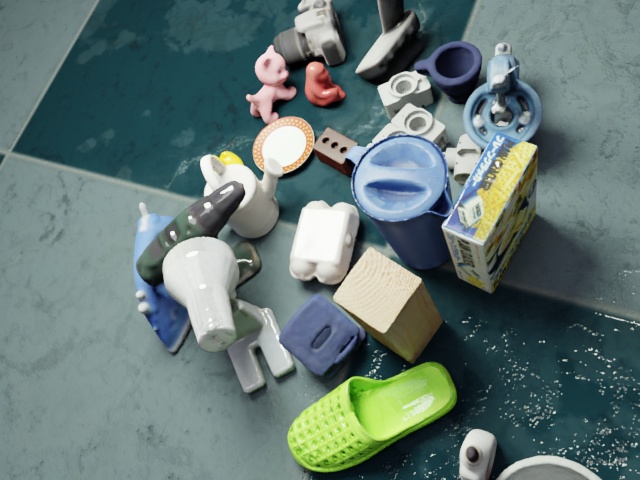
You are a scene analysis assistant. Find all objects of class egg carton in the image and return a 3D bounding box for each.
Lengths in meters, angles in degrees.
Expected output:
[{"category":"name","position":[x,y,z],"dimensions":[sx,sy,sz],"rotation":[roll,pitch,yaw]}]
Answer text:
[{"category":"egg carton","position":[0.009,0.004,0.994],"dimensions":[0.107,0.069,0.150],"rotation":[5,70,21]}]

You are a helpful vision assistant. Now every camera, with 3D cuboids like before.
[{"category":"camera","position":[-0.028,-0.428,1.175],"dimensions":[0.136,0.101,0.143],"rotation":[-16,64,13]}]

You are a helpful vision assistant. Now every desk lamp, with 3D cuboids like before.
[{"category":"desk lamp","position":[-0.148,0.119,0.918],"dimensions":[0.118,0.214,0.203],"rotation":[-31,61,5]}]

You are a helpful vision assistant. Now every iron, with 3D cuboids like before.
[{"category":"iron","position":[-0.291,0.063,1.034],"dimensions":[0.118,0.142,0.258],"rotation":[-11,65,15]}]

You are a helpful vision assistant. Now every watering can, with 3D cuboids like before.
[{"category":"watering can","position":[-0.148,-0.089,1.018],"dimensions":[0.173,0.194,0.100],"rotation":[-44,61,-3]}]

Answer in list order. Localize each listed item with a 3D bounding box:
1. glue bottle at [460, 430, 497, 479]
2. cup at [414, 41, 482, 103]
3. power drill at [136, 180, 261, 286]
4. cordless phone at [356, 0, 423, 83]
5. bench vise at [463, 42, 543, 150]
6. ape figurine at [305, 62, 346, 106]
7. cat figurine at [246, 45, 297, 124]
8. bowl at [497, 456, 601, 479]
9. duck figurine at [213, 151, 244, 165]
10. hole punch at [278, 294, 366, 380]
[{"category":"glue bottle","position":[0.203,0.284,0.746],"dimensions":[0.037,0.173,0.078],"rotation":[9,71,23]},{"category":"cup","position":[0.233,-0.291,1.027],"dimensions":[0.117,0.095,0.092],"rotation":[4,69,21]},{"category":"power drill","position":[-0.187,0.009,0.982],"dimensions":[0.229,0.209,0.075],"rotation":[-35,61,2]},{"category":"cordless phone","position":[0.115,-0.393,1.061],"dimensions":[0.094,0.185,0.148],"rotation":[28,79,27]},{"category":"bench vise","position":[0.279,-0.239,0.917],"dimensions":[0.121,0.220,0.207],"rotation":[-17,63,12]},{"category":"ape figurine","position":[0.001,-0.311,1.119],"dimensions":[0.076,0.092,0.078],"rotation":[-11,65,15]},{"category":"cat figurine","position":[-0.105,-0.317,1.145],"dimensions":[0.067,0.118,0.128],"rotation":[28,79,27]},{"category":"bowl","position":[0.299,0.367,0.733],"dimensions":[0.167,0.075,0.167],"rotation":[-7,66,17]},{"category":"duck figurine","position":[-0.191,-0.132,1.114],"dimensions":[0.077,0.086,0.104],"rotation":[-4,67,18]},{"category":"hole punch","position":[0.005,0.155,0.919],"dimensions":[0.100,0.091,0.109],"rotation":[37,84,29]}]
